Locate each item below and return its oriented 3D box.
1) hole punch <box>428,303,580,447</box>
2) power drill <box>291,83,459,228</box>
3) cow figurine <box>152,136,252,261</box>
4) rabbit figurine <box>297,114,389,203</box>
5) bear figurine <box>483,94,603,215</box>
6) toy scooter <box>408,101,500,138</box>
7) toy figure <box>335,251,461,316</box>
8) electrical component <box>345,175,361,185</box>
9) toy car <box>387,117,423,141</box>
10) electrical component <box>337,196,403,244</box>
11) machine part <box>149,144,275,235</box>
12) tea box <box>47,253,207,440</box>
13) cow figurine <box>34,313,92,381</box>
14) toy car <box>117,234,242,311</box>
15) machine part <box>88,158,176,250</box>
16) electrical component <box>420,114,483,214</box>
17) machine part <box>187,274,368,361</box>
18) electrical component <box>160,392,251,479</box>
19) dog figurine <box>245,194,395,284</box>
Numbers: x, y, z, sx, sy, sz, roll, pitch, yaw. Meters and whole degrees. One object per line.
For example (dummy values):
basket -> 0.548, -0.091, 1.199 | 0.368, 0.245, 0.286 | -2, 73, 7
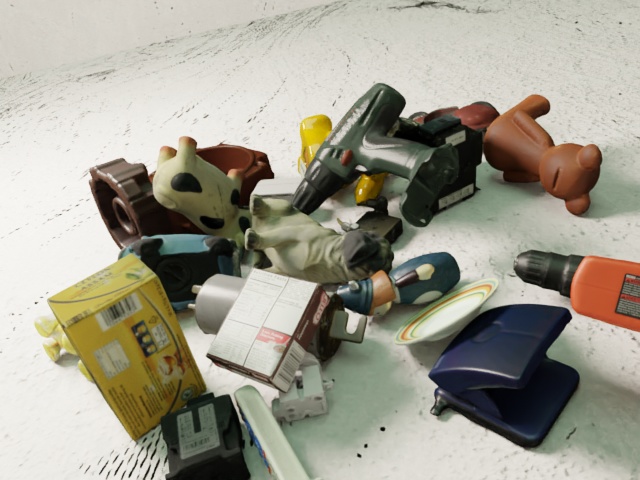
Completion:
hole punch -> 0.175, 0.114, 0.517 | 0.116, 0.092, 0.142 | 16, 45, 42
power drill -> 0.075, -0.093, 0.745 | 0.208, 0.086, 0.232 | 37, 96, 47
cow figurine -> -0.158, -0.047, 0.786 | 0.086, 0.194, 0.127 | -7, 61, 37
rabbit figurine -> 0.058, -0.138, 0.916 | 0.173, 0.121, 0.162 | -5, 33, -19
bear figurine -> 0.347, -0.130, 0.801 | 0.132, 0.120, 0.196 | -25, 36, -25
toy scooter -> 0.233, -0.194, 0.975 | 0.184, 0.075, 0.135 | 1, 35, 25
toy figure -> 0.093, 0.056, 0.650 | 0.154, 0.064, 0.058 | -18, 43, -11
electrical component -> 0.036, -0.117, 0.835 | 0.094, 0.063, 0.021 | -22, 1, 12
toy car -> 0.165, -0.150, 0.867 | 0.201, 0.073, 0.056 | 3, 30, -36
electrical component -> 0.075, -0.022, 0.791 | 0.078, 0.045, 0.102 | 19, 44, 41
machine part -> -0.196, -0.093, 0.951 | 0.201, 0.087, 0.201 | 19, 45, 38
tea box -> -0.195, 0.112, 0.562 | 0.098, 0.169, 0.068 | -31, 39, -29
cow figurine -> -0.271, 0.120, 0.675 | 0.168, 0.068, 0.098 | 12, 34, 31
toy car -> -0.192, 0.038, 0.741 | 0.162, 0.109, 0.103 | -10, 12, -15
machine part -> -0.289, -0.042, 0.832 | 0.056, 0.179, 0.180 | -32, 38, -34
electrical component -> 0.188, -0.118, 0.819 | 0.115, 0.134, 0.058 | -25, 36, -23
machine part -> -0.060, 0.089, 0.638 | 0.243, 0.079, 0.079 | 8, 38, 26
electrical component -> -0.115, 0.188, 0.534 | 0.075, 0.047, 0.119 | -15, 35, -6
dog figurine -> -0.002, 0.002, 0.746 | 0.191, 0.121, 0.172 | 0, 43, -3
